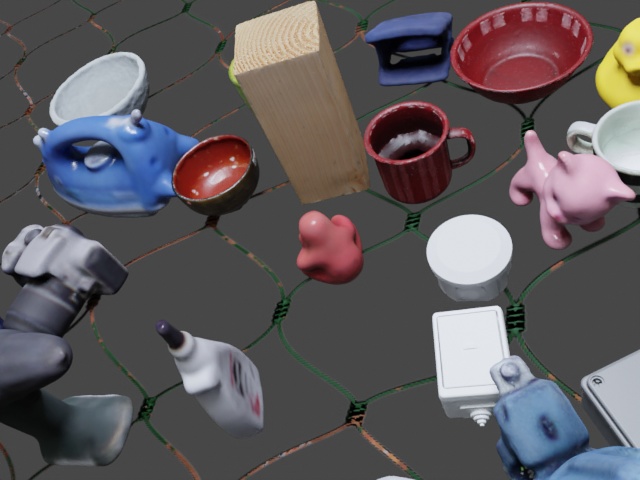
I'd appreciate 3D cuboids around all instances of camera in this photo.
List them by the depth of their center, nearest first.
[{"bbox_3d":[-0.337,0.053,0.699,0.142,0.101,0.137,9,59,27],"label":"camera"}]

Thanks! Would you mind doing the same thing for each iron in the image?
[{"bbox_3d":[-0.303,-0.115,0.782,0.257,0.142,0.118,-1,55,20],"label":"iron"}]

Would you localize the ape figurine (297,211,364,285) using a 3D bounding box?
[{"bbox_3d":[0.006,0.002,0.608,0.078,0.092,0.076,-33,50,-4],"label":"ape figurine"}]

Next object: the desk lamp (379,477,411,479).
[{"bbox_3d":[-0.004,0.222,0.372,0.202,0.214,0.118,-3,55,20],"label":"desk lamp"}]

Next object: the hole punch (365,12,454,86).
[{"bbox_3d":[0.120,-0.271,0.764,0.108,0.091,0.101,0,56,22],"label":"hole punch"}]

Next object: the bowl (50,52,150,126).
[{"bbox_3d":[-0.336,-0.217,0.914,0.167,0.075,0.167,-10,53,14],"label":"bowl"}]

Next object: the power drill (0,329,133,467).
[{"bbox_3d":[-0.274,0.147,0.535,0.229,0.209,0.075,-7,54,17],"label":"power drill"}]

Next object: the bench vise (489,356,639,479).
[{"bbox_3d":[0.159,0.159,0.350,0.121,0.220,0.206,-42,52,-11],"label":"bench vise"}]

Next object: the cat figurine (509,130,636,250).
[{"bbox_3d":[0.233,-0.055,0.544,0.067,0.118,0.127,-27,50,1],"label":"cat figurine"}]

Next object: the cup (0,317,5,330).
[{"bbox_3d":[-0.426,0.109,0.697,0.092,0.095,0.117,-46,52,-14],"label":"cup"}]

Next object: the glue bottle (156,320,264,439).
[{"bbox_3d":[-0.099,0.117,0.512,0.037,0.173,0.078,-21,51,6],"label":"glue bottle"}]

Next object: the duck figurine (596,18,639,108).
[{"bbox_3d":[0.347,-0.202,0.628,0.077,0.086,0.104,-1,56,21],"label":"duck figurine"}]
